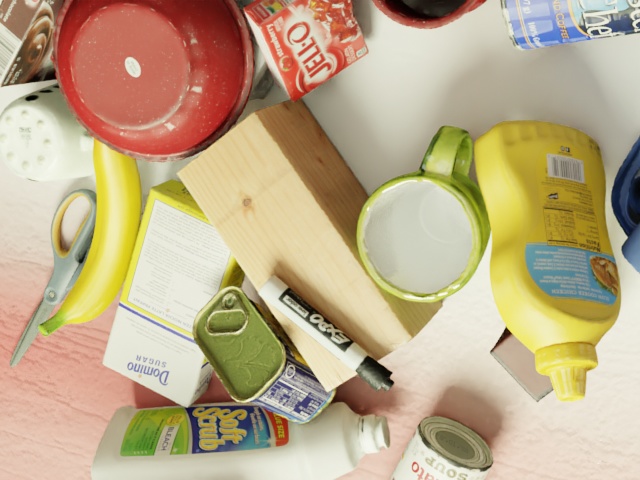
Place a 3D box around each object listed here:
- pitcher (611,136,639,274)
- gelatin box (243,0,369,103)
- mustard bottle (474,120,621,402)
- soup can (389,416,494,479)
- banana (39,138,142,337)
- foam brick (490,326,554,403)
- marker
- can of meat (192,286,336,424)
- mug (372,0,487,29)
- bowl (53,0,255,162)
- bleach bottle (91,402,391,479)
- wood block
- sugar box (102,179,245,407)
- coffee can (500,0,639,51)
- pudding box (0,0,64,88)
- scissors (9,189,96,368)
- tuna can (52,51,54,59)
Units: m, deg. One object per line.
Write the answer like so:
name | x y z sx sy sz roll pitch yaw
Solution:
pitcher | 0.304 -0.064 0.691 0.149 0.145 0.243 27 108 1
gelatin box | -0.008 -0.154 0.794 0.073 0.089 0.030 -34 54 -6
mustard bottle | 0.161 0.016 0.734 0.058 0.096 0.191 -35 52 53
soup can | 0.089 0.203 0.865 0.068 0.068 0.102 29 111 13
banana | -0.183 -0.006 0.905 0.037 0.069 0.198 27 109 24
foam brick | 0.169 0.076 0.798 0.053 0.078 0.051 46 112 5
marker | 0.006 0.071 0.792 0.121 0.020 0.020 39 113 9
can of meat | -0.044 0.095 0.862 0.057 0.083 0.102 -47 50 6
mug | 0.076 -0.207 0.762 0.117 0.081 0.093 41 114 7
bowl | -0.133 -0.132 0.795 0.162 0.055 0.162 3 107 10
bleach bottle | -0.063 0.175 0.913 0.251 0.102 0.068 -11 117 15
wood block | -0.006 0.001 0.841 0.091 0.090 0.206 -35 89 26
sugar box | -0.121 0.047 0.923 0.093 0.048 0.176 25 114 13
coffee can | 0.196 -0.186 0.708 0.140 0.102 0.103 -4 101 23
pudding box | -0.226 -0.184 0.883 0.039 0.089 0.114 42 115 9
scissors | -0.226 0.051 0.981 0.096 0.016 0.202 25 111 14
tuna can | -0.172 -0.150 0.872 0.086 0.086 0.034 34 111 11
